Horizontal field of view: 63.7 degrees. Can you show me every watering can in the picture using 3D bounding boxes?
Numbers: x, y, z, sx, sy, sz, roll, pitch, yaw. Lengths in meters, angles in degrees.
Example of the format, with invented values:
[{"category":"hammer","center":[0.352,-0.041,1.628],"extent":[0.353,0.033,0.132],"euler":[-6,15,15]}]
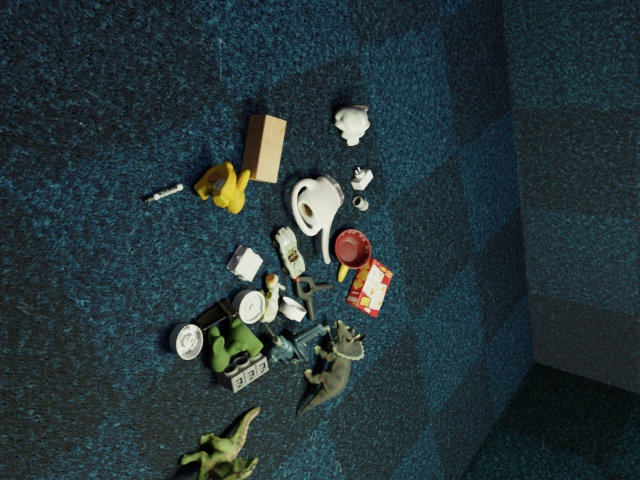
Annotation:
[{"category":"watering can","center":[0.006,-0.096,1.911],"extent":[0.228,0.104,0.341],"euler":[-49,128,-29]}]

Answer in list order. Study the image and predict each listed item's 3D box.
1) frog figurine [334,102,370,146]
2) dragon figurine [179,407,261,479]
[{"category":"frog figurine","center":[0.118,-0.440,1.971],"extent":[0.137,0.124,0.157],"euler":[5,105,-15]},{"category":"dragon figurine","center":[-0.286,0.699,1.644],"extent":[0.416,0.243,0.120],"euler":[-37,118,-34]}]
